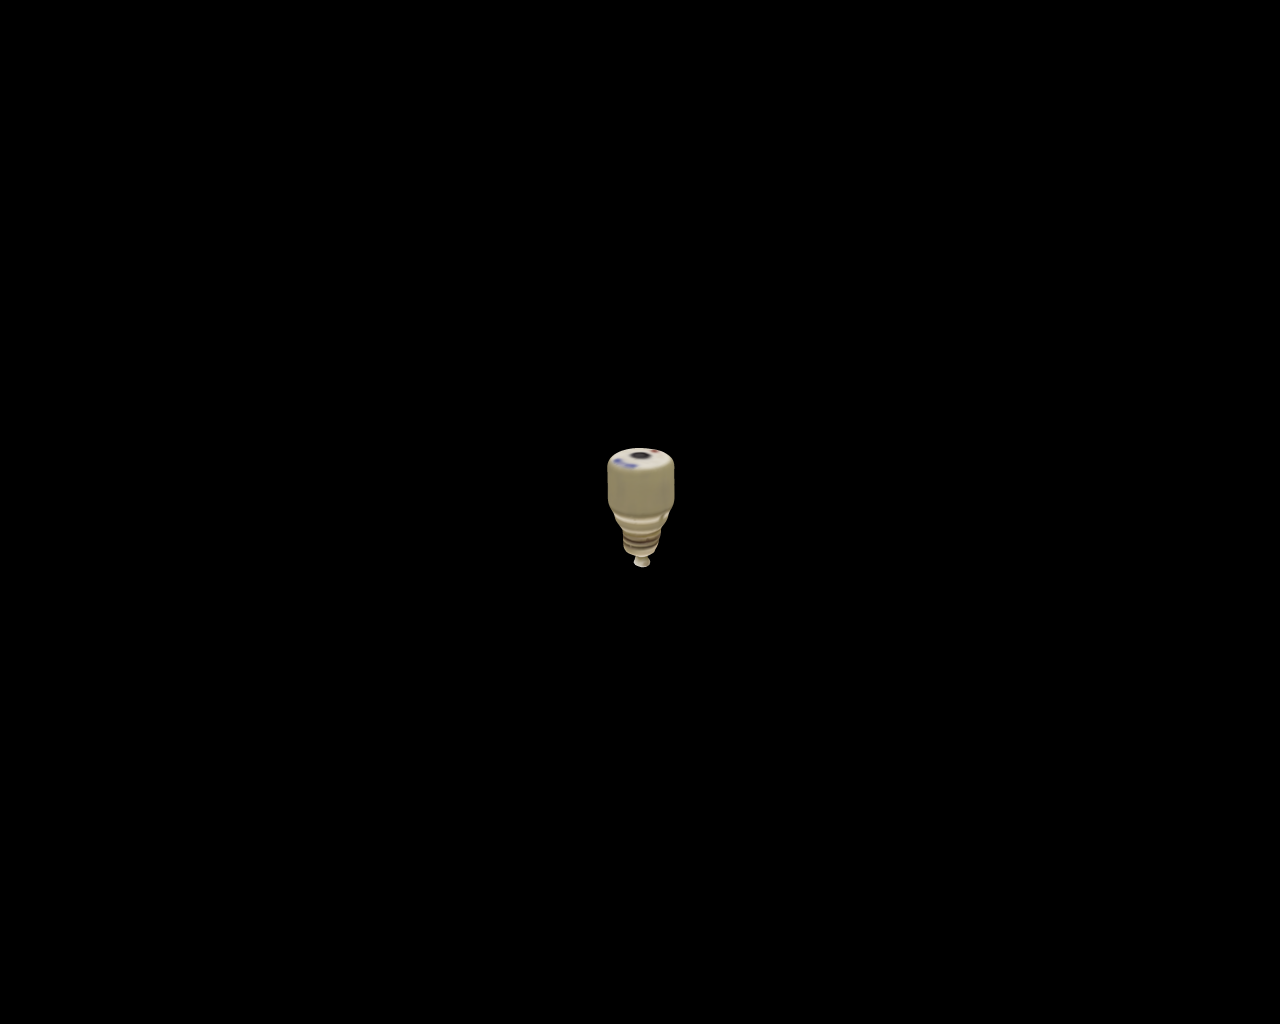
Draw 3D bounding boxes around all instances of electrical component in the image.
[{"bbox_3d":[0.001,-0.003,0.650,0.040,0.078,0.040,0,23,0],"label":"electrical component"}]
